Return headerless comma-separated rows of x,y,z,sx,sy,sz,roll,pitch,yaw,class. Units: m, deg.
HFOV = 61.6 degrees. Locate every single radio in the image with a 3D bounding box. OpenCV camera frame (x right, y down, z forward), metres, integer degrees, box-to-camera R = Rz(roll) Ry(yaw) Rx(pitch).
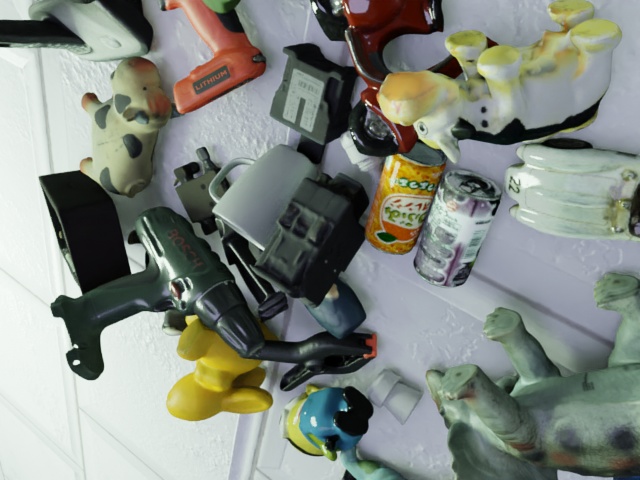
-0.342,-0.017,0.776,0.230,0.073,0.131,31,131,54,radio

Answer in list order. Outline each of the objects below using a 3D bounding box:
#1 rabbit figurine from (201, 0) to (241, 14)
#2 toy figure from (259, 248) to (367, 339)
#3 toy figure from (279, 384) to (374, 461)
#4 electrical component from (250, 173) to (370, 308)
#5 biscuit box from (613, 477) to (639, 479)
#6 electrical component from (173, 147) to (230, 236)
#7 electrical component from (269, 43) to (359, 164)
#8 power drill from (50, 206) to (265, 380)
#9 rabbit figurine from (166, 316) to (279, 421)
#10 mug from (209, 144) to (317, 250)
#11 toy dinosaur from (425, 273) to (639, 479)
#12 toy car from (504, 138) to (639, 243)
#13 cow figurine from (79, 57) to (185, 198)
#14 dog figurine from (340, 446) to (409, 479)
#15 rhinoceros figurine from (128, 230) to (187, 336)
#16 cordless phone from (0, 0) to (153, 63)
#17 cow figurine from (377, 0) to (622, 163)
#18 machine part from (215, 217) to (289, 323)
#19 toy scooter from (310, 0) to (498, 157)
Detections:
-0.056,-0.286,0.440,0.121,0.170,0.159,20,166,29,rabbit figurine
-0.012,0.049,0.638,0.154,0.058,0.064,47,128,15,toy figure
0.007,0.237,0.692,0.089,0.082,0.180,57,144,2,toy figure
-0.001,-0.002,0.551,0.058,0.114,0.134,31,85,18,electrical component
0.353,0.280,0.492,0.063,0.059,0.202,-34,92,43,biscuit box
-0.150,-0.060,0.692,0.078,0.045,0.102,-28,99,14,electrical component
-0.010,-0.130,0.546,0.075,0.048,0.119,35,128,17,electrical component
-0.201,0.083,0.644,0.232,0.207,0.086,58,180,21,power drill
-0.143,0.182,0.754,0.162,0.122,0.173,29,100,-25,rabbit figurine
-0.061,-0.053,0.587,0.110,0.107,0.080,35,172,25,mug
0.251,0.142,0.462,0.405,0.131,0.192,-20,113,37,toy dinosaur
0.242,-0.030,0.407,0.202,0.056,0.073,14,121,30,toy car
-0.243,-0.140,0.688,0.127,0.085,0.194,39,129,21,cow figurine
0.105,0.377,0.700,0.219,0.108,0.191,19,123,24,dog figurine
-0.219,0.055,0.790,0.112,0.073,0.190,16,121,16,rhinoceros figurine
-0.302,-0.243,0.607,0.147,0.184,0.088,7,113,34,cordless phone
0.128,-0.104,0.399,0.167,0.068,0.098,-17,133,2,cow figurine
-0.087,0.030,0.643,0.139,0.039,0.084,56,156,19,machine part
0.073,-0.169,0.444,0.135,0.075,0.183,-16,94,21,toy scooter
